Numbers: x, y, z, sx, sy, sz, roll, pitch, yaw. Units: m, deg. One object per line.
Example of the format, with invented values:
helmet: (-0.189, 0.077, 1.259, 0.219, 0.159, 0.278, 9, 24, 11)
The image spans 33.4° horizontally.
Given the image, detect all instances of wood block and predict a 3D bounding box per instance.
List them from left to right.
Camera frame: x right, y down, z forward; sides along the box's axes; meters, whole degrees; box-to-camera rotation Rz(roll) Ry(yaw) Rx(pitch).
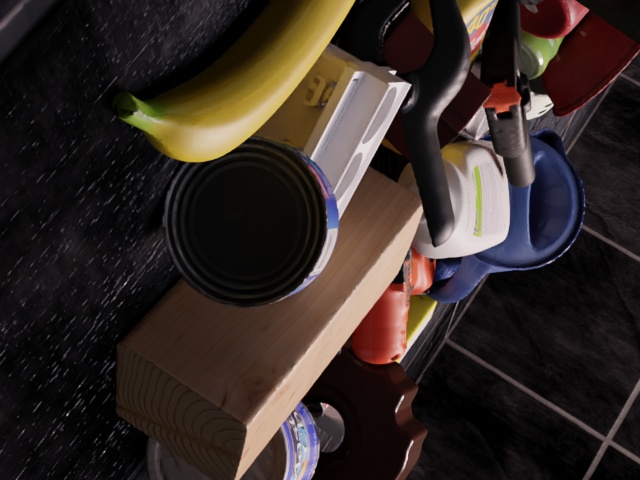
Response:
wood block: (-0.028, 0.041, 0.676, 0.205, 0.091, 0.090, -50, 165, -35)

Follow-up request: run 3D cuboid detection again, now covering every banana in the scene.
banana: (-0.020, -0.097, 0.496, 0.197, 0.037, 0.070, -52, 167, -28)

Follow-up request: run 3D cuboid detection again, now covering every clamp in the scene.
clamp: (0.051, -0.081, 0.642, 0.039, 0.120, 0.171, -86, -158, -77)
clamp: (0.147, -0.125, 0.845, 0.209, 0.036, 0.164, -8, 91, -76)

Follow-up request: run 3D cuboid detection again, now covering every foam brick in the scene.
foam brick: (0.061, -0.097, 0.696, 0.053, 0.078, 0.051, -50, -173, -36)

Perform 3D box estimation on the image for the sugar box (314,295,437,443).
sugar box: (0.034, 0.108, 1.083, 0.176, 0.093, 0.048, -51, 165, -32)

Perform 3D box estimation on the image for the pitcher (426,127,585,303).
pitcher: (0.159, -0.016, 1.101, 0.149, 0.145, 0.243, -13, 175, -10)

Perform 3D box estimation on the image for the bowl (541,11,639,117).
bowl: (0.276, -0.204, 1.088, 0.162, 0.055, 0.162, -50, -172, 10)

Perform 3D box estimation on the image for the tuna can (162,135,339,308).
tuna can: (-0.034, -0.010, 0.541, 0.086, 0.086, 0.033, -60, 169, 9)

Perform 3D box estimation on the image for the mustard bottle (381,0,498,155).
mustard bottle: (0.089, -0.151, 0.743, 0.096, 0.058, 0.192, -48, 164, -36)

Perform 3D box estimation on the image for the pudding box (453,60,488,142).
pudding box: (0.152, -0.135, 1.080, 0.090, 0.039, 0.113, -64, 167, 20)

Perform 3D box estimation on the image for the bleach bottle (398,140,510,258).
bleach bottle: (0.104, -0.037, 0.852, 0.250, 0.068, 0.102, -3, 86, -74)

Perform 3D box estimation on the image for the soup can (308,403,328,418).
soup can: (0.002, 0.108, 1.013, 0.102, 0.068, 0.068, -52, 166, -29)

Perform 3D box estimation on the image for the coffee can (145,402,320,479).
coffee can: (-0.061, 0.160, 0.808, 0.103, 0.103, 0.140, -58, 168, -1)

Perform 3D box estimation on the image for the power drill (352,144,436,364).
power drill: (0.062, -0.003, 0.923, 0.187, 0.057, 0.184, -36, 128, -73)

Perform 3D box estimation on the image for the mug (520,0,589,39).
mug: (0.208, -0.242, 0.945, 0.081, 0.093, 0.117, -49, 143, -19)
